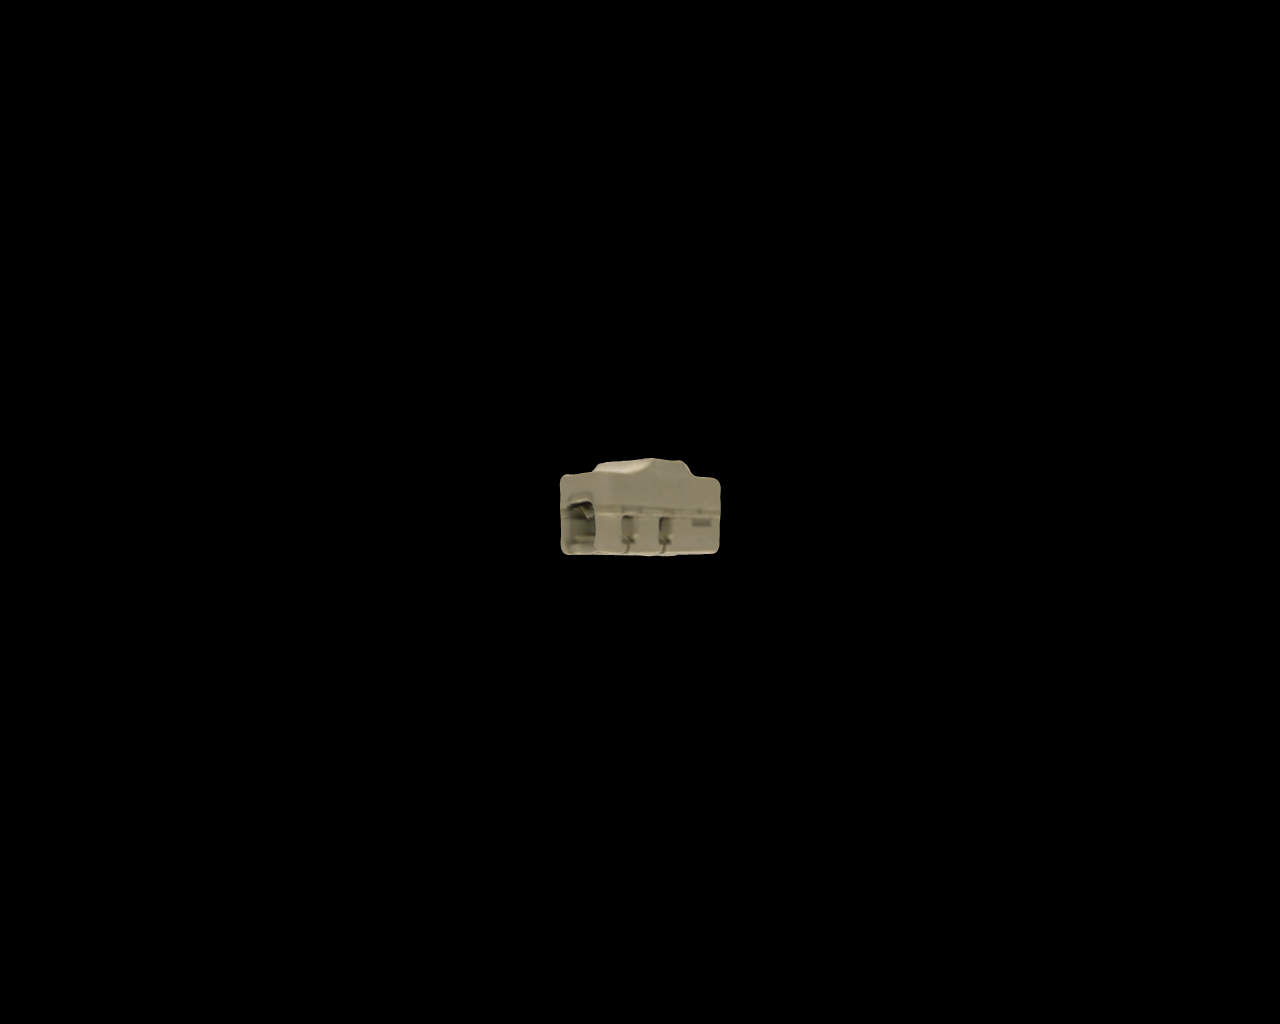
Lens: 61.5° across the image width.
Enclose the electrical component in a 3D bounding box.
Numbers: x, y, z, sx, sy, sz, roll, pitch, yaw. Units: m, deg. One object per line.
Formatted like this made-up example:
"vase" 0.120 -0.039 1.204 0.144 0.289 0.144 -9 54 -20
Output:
"electrical component" 0.001 -0.003 0.650 0.089 0.055 0.050 3 -5 -37
